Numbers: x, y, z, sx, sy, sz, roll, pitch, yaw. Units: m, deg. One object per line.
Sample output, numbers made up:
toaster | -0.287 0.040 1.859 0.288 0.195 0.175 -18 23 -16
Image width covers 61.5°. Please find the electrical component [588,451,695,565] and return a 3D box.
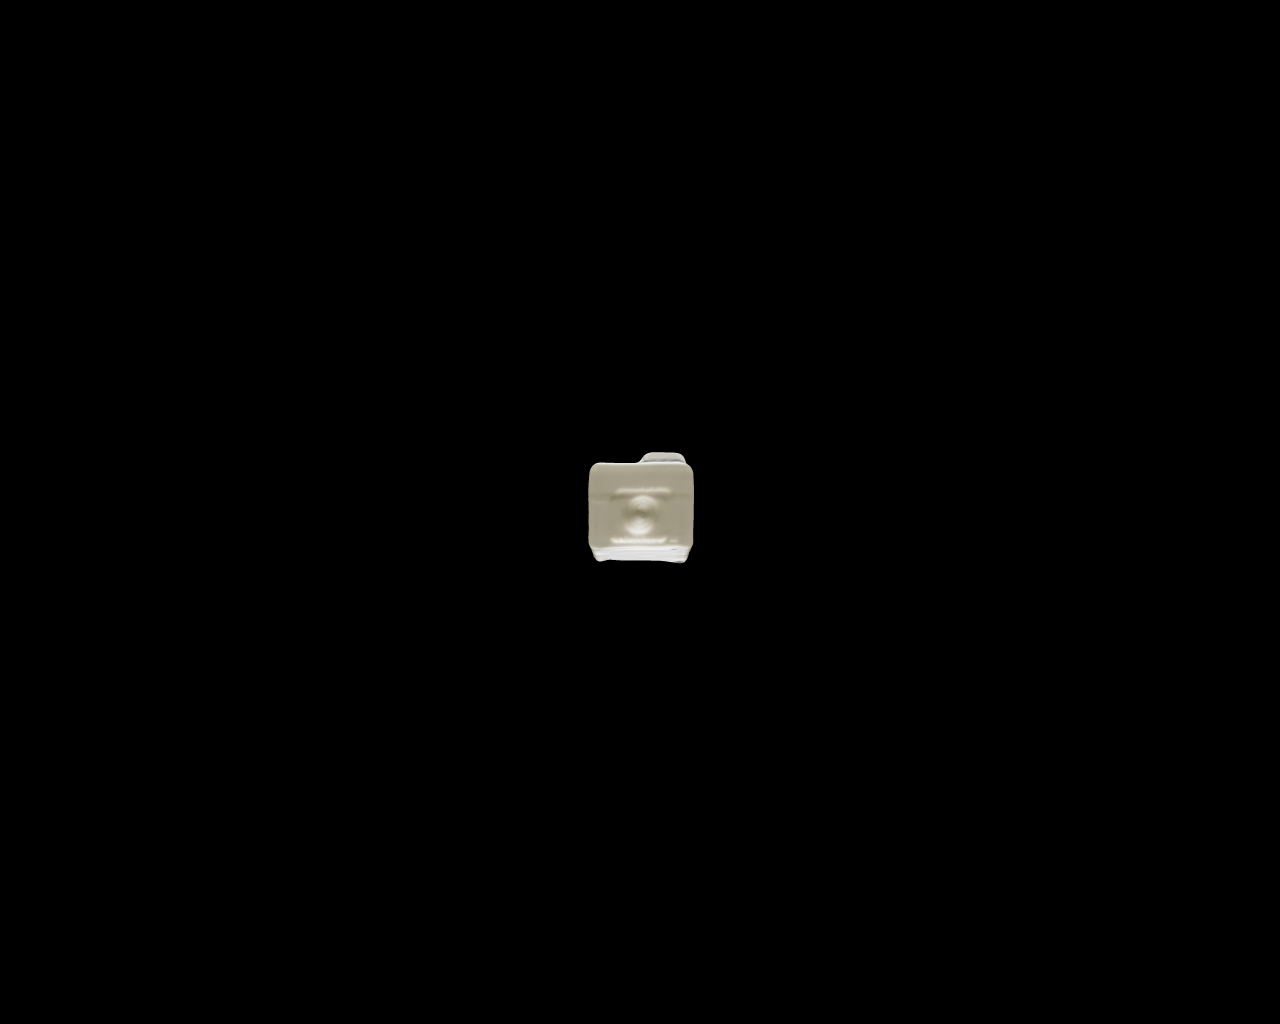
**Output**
electrical component | 0.001 -0.003 0.650 0.062 0.061 0.096 0 -9 0
